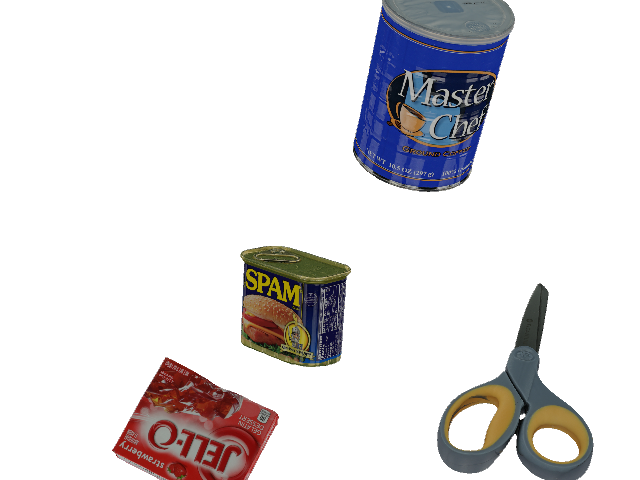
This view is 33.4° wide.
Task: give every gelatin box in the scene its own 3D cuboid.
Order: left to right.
[{"bbox_3d":[-0.084,0.132,0.723,0.089,0.073,0.030,26,-20,6],"label":"gelatin box"}]

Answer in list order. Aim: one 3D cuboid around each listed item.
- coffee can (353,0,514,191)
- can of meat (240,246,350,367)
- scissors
[{"bbox_3d":[0.088,-0.125,0.854,0.102,0.140,0.103,7,38,-5],"label":"coffee can"},{"bbox_3d":[-0.025,0.058,0.939,0.102,0.084,0.057,17,20,41],"label":"can of meat"},{"bbox_3d":[0.141,0.086,0.661,0.096,0.016,0.201,19,35,27],"label":"scissors"}]
